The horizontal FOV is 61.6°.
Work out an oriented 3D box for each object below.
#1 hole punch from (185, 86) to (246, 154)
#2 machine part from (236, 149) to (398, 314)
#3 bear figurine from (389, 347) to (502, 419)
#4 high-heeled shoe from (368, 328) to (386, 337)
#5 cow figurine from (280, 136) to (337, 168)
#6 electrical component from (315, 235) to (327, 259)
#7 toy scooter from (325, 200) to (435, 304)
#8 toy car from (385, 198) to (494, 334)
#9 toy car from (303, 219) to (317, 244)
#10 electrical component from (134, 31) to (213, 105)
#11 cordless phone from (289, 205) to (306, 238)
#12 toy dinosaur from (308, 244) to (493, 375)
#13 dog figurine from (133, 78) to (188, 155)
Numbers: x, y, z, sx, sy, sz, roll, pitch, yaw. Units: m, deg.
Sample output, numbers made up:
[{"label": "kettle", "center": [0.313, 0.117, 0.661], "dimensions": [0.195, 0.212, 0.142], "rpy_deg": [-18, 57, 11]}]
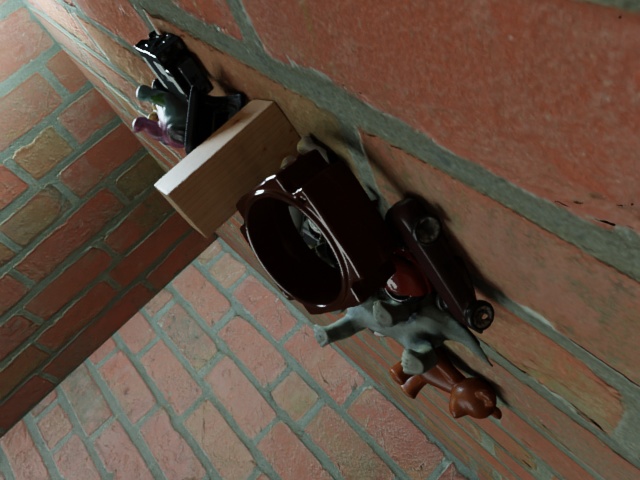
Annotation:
[{"label": "hole punch", "center": [-0.175, -0.190, 0.899], "dimensions": [0.092, 0.142, 0.116], "rpy_deg": [3, -175, -12]}, {"label": "machine part", "center": [-0.011, -0.002, 0.722], "dimensions": [0.201, 0.087, 0.201], "rpy_deg": [57, 147, -6]}, {"label": "bear figurine", "center": [0.256, 0.303, 1.079], "dimensions": [0.196, 0.132, 0.120], "rpy_deg": [44, 172, 41]}, {"label": "high-heeled shoe", "center": [0.135, 0.126, 1.036], "dimensions": [0.249, 0.086, 0.145], "rpy_deg": [38, 155, 41]}, {"label": "cow figurine", "center": [0.007, -0.072, 0.811], "dimensions": [0.098, 0.068, 0.167], "rpy_deg": [35, 165, 25]}, {"label": "electrical component", "center": [0.043, 0.004, 0.872], "dimensions": [0.078, 0.102, 0.045], "rpy_deg": [53, 176, 6]}, {"label": "toy scooter", "center": [0.086, 0.006, 0.764], "dimensions": [0.184, 0.075, 0.135], "rpy_deg": [27, 134, 24]}, {"label": "toy car", "center": [0.153, 0.032, 0.673], "dimensions": [0.202, 0.053, 0.089], "rpy_deg": [54, 170, -17]}, {"label": "toy car", "center": [-0.002, -0.003, 1.090], "dimensions": [0.202, 0.056, 0.073], "rpy_deg": [32, 157, 27]}, {"label": "electrical component", "center": [-0.256, -0.305, 0.962], "dimensions": [0.134, 0.058, 0.114], "rpy_deg": [36, 167, 41]}, {"label": "cordless phone", "center": [-0.053, -0.050, 0.940], "dimensions": [0.089, 0.146, 0.184], "rpy_deg": [12, 169, -20]}, {"label": "toy dinosaur", "center": [0.127, 0.113, 0.870], "dimensions": [0.405, 0.192, 0.131], "rpy_deg": [17, 120, 40]}, {"label": "dog figurine", "center": [-0.255, -0.232, 1.090], "dimensions": [0.219, 0.108, 0.191], "rpy_deg": [25, -150, 0]}]
